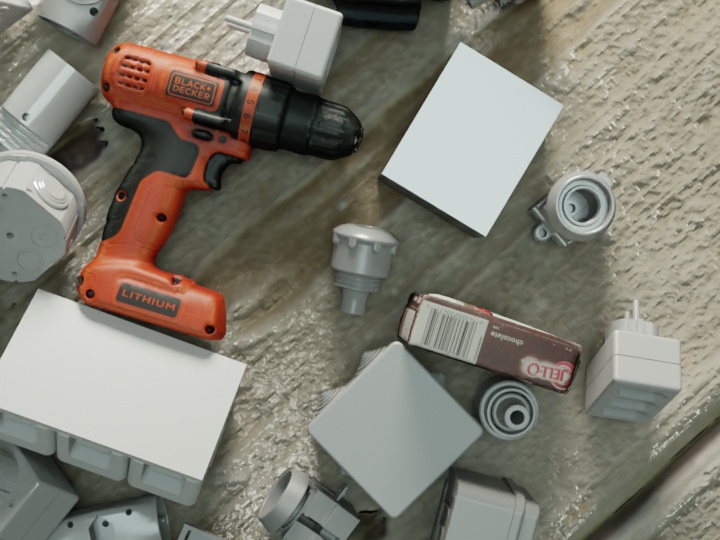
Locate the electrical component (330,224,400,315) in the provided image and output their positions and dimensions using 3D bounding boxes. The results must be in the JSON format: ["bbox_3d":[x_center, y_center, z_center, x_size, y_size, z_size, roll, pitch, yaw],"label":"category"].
[{"bbox_3d":[0.000,0.000,0.756,0.048,0.048,0.062,10,97,-3],"label":"electrical component"}]

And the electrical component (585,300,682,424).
[{"bbox_3d":[0.192,0.059,0.758,0.047,0.065,0.076,9,61,-3],"label":"electrical component"}]

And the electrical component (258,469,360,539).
[{"bbox_3d":[-0.037,0.172,0.755,0.055,0.048,0.066,37,89,-10],"label":"electrical component"}]

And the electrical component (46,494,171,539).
[{"bbox_3d":[-0.171,0.202,0.749,0.077,0.043,0.079,-12,91,-2],"label":"electrical component"}]

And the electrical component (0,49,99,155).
[{"bbox_3d":[-0.223,-0.108,0.744,0.043,0.043,0.081,39,89,-2],"label":"electrical component"}]

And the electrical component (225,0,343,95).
[{"bbox_3d":[-0.056,-0.159,0.740,0.077,0.066,0.047,18,90,-3],"label":"electrical component"}]

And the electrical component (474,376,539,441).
[{"bbox_3d":[0.104,0.098,0.752,0.043,0.062,0.043,0,91,-2],"label":"electrical component"}]

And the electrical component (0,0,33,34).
[{"bbox_3d":[-0.274,-0.199,0.714,0.048,0.100,0.099,-32,92,11],"label":"electrical component"}]

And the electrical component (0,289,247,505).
[{"bbox_3d":[-0.165,0.088,0.727,0.150,0.061,0.089,20,57,-3],"label":"electrical component"}]

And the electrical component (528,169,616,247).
[{"bbox_3d":[0.152,-0.044,0.756,0.066,0.055,0.048,-41,92,-2],"label":"electrical component"}]

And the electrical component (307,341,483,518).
[{"bbox_3d":[0.023,0.109,0.755,0.100,0.048,0.099,-44,92,-2],"label":"electrical component"}]

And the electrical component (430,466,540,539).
[{"bbox_3d":[0.079,0.200,0.744,0.057,0.078,0.113,15,90,0],"label":"electrical component"}]

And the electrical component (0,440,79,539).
[{"bbox_3d":[-0.241,0.141,0.718,0.047,0.066,0.077,-51,137,-2],"label":"electrical component"}]

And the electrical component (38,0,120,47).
[{"bbox_3d":[-0.202,-0.207,0.743,0.079,0.044,0.077,27,89,-2],"label":"electrical component"}]

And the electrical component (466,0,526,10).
[{"bbox_3d":[0.102,-0.206,0.759,0.062,0.048,0.048,-28,92,4],"label":"electrical component"}]

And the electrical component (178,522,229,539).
[{"bbox_3d":[-0.079,0.231,0.744,0.121,0.063,0.078,24,89,-3],"label":"electrical component"}]

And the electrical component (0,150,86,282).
[{"bbox_3d":[-0.230,-0.036,0.727,0.080,0.051,0.080,0,123,0],"label":"electrical component"}]
